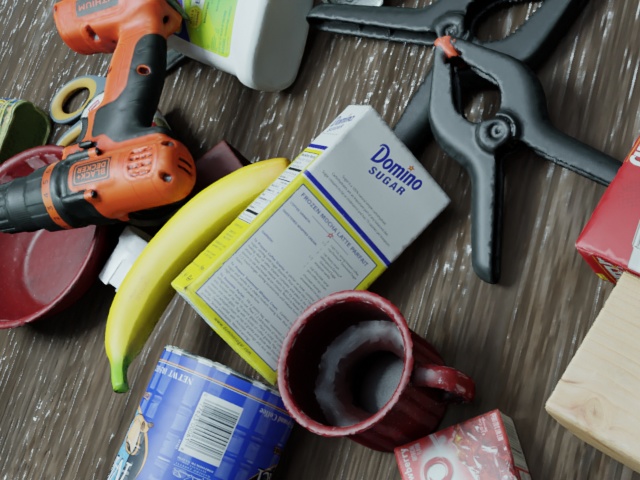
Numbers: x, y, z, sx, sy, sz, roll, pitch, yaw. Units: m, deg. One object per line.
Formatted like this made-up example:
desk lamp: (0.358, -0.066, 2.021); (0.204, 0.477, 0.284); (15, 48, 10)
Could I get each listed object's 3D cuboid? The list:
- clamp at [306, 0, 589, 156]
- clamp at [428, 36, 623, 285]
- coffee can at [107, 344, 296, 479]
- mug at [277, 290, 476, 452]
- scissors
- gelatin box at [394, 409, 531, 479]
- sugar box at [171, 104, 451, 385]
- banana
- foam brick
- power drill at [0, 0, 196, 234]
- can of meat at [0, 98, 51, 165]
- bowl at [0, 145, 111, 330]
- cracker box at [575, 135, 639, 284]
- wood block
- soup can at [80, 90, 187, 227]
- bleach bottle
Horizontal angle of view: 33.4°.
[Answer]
clamp: (0.092, -0.150, 0.780); (0.210, 0.036, 0.164); (-31, 65, 13)
clamp: (0.133, -0.068, 0.709); (0.120, 0.039, 0.171); (-22, 76, 11)
coffee can: (-0.084, 0.154, 0.707); (0.103, 0.102, 0.140); (15, 77, 34)
mug: (0.043, 0.088, 0.676); (0.117, 0.081, 0.093); (-1, 68, 30)
scissors: (-0.168, -0.149, 0.945); (0.202, 0.016, 0.096); (-46, 54, 4)
gelatin box: (0.092, 0.158, 0.648); (0.073, 0.030, 0.089); (-25, 58, 18)
sugar box: (-0.005, 0.001, 0.719); (0.176, 0.093, 0.048); (-46, 20, -10)
banana: (-0.094, 0.015, 0.751); (0.070, 0.037, 0.198); (35, 88, 36)
foam brick: (-0.062, -0.027, 0.807); (0.051, 0.053, 0.078); (-42, 56, 7)
power drill: (-0.173, -0.098, 0.816); (0.185, 0.057, 0.187); (-10, 67, 25)
can of meat: (-0.301, -0.081, 0.967); (0.084, 0.057, 0.102); (8, 74, 29)
bowl: (-0.229, 0.005, 0.886); (0.162, 0.055, 0.162); (-12, 63, 25)
cracker box: (0.280, -0.012, 0.593); (0.214, 0.072, 0.164); (28, 83, 37)
wood block: (0.236, 0.109, 0.552); (0.206, 0.090, 0.091); (28, 84, 36)
soup can: (-0.148, -0.069, 0.866); (0.068, 0.068, 0.102); (-39, 54, 9)
bleach bottle: (-0.124, -0.204, 0.893); (0.251, 0.067, 0.103); (23, 107, 33)
